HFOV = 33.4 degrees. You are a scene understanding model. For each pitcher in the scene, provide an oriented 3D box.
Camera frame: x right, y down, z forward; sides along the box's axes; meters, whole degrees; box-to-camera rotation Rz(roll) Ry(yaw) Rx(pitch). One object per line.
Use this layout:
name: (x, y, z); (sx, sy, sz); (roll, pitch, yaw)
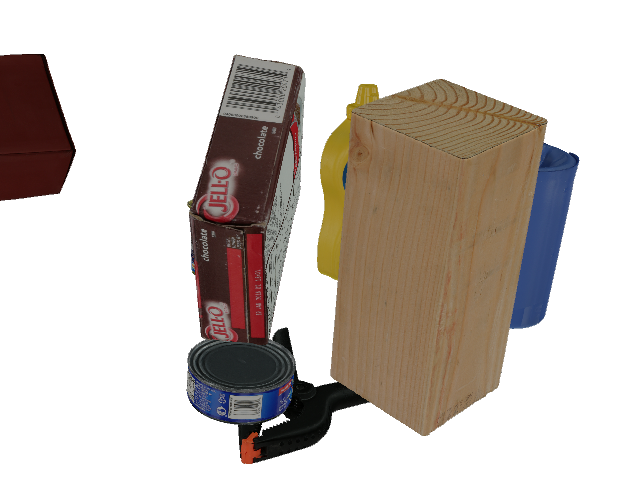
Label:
pitcher: (0.254, -0.006, 1.426); (0.149, 0.243, 0.145); (5, 23, 4)

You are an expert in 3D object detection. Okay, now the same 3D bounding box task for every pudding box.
pudding box: (-0.034, -0.020, 0.520); (0.039, 0.113, 0.090); (9, -41, 4)

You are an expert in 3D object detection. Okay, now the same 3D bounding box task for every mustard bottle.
mustard bottle: (0.044, -0.060, 1.067); (0.096, 0.192, 0.058); (-9, 18, -32)

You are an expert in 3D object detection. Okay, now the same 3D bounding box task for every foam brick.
foam brick: (-0.194, -0.071, 0.674); (0.051, 0.078, 0.053); (-9, -27, -30)

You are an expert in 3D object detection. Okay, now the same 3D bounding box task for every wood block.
wood block: (0.074, 0.011, 0.707); (0.091, 0.206, 0.090); (29, 39, 36)

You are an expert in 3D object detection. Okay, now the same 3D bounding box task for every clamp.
clamp: (-0.011, 0.163, 1.087); (0.165, 0.036, 0.209); (13, 29, 19)

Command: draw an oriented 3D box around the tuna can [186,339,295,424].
tuna can: (-0.063, 0.110, 0.848); (0.086, 0.034, 0.086); (5, 24, -2)

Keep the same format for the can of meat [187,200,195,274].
can of meat: (-0.099, -0.006, 1.207); (0.101, 0.084, 0.058); (-13, 23, -37)
